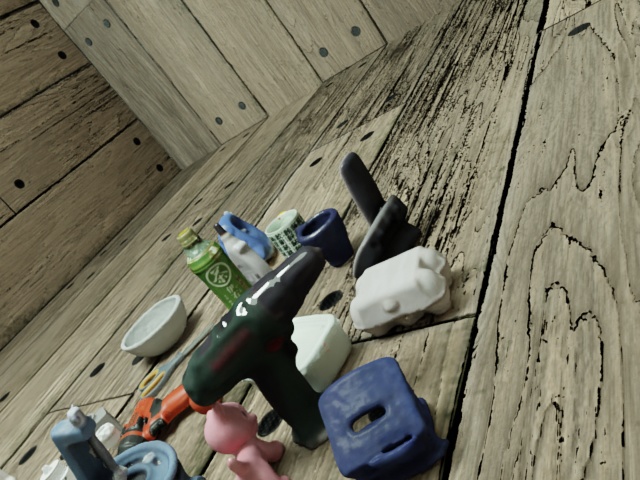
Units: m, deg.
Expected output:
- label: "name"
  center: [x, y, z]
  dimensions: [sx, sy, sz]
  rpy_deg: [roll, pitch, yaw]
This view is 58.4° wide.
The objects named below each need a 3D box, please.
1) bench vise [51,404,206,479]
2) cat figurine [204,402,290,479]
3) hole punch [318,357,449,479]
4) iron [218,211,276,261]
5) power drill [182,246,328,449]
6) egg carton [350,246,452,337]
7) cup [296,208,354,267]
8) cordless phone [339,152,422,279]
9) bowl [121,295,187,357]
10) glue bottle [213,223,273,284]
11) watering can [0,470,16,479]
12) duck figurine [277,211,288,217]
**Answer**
- label: "bench vise"
  center: [-0.274, 0.311, 0.713]
  dimensions: [0.207, 0.220, 0.121]
  rpy_deg: [-37, 21, 4]
- label: "cat figurine"
  center: [-0.101, 0.251, 0.701]
  dimensions: [0.067, 0.118, 0.127]
  rpy_deg: [-38, 21, 0]
- label: "hole punch"
  center: [0.062, 0.192, 0.597]
  dimensions: [0.108, 0.091, 0.101]
  rpy_deg: [-34, 21, 11]
- label: "iron"
  center: [-0.194, -0.009, 1.369]
  dimensions: [0.118, 0.142, 0.258]
  rpy_deg: [-36, 21, 5]
- label: "power drill"
  center: [-0.039, 0.144, 0.695]
  dimensions: [0.229, 0.209, 0.075]
  rpy_deg: [-37, 21, 2]
- label: "egg carton"
  center: [0.112, 0.073, 0.796]
  dimensions: [0.150, 0.069, 0.107]
  rpy_deg: [-26, 23, 28]
- label: "cup"
  center: [0.010, 0.004, 1.073]
  dimensions: [0.117, 0.095, 0.092]
  rpy_deg: [-7, 37, 54]
- label: "cordless phone"
  center: [0.071, -0.040, 0.936]
  dimensions: [0.094, 0.185, 0.148]
  rpy_deg: [-19, 28, 40]
- label: "bowl"
  center: [-0.355, 0.205, 1.279]
  dimensions: [0.167, 0.075, 0.167]
  rpy_deg: [-32, 21, 15]
- label: "glue bottle"
  center: [-0.161, 0.031, 1.185]
  dimensions: [0.078, 0.173, 0.037]
  rpy_deg: [-13, 32, 48]
- label: "watering can"
  center: [-0.503, 0.422, 0.894]
  dimensions: [0.172, 0.194, 0.101]
  rpy_deg: [-27, 23, 27]
- label: "duck figurine"
  center: [-0.059, -0.024, 1.259]
  dimensions: [0.077, 0.086, 0.104]
  rpy_deg: [-42, 21, -12]
